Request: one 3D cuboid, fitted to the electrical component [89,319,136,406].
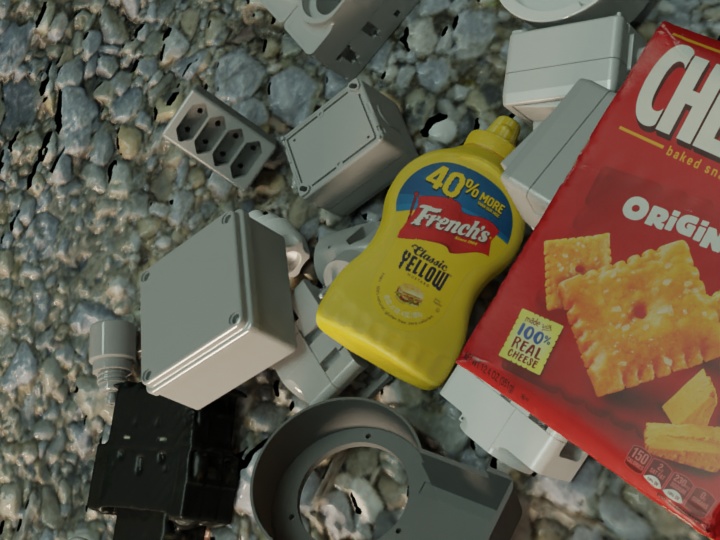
[{"bbox_3d":[-0.214,0.079,0.932,0.040,0.040,0.078,-20,63,32],"label":"electrical component"}]

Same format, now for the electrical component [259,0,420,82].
[{"bbox_3d":[-0.034,-0.240,0.888,0.089,0.062,0.150,-49,52,14],"label":"electrical component"}]

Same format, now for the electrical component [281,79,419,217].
[{"bbox_3d":[-0.010,-0.086,0.816,0.096,0.061,0.061,-35,56,24],"label":"electrical component"}]

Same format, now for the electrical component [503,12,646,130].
[{"bbox_3d":[0.150,-0.123,0.704,0.096,0.062,0.061,-2,74,38],"label":"electrical component"}]

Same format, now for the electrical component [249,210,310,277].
[{"bbox_3d":[-0.071,-0.024,0.854,0.043,0.043,0.062,-51,50,12],"label":"electrical component"}]

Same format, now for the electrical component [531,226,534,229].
[{"bbox_3d":[0.139,-0.040,0.695,0.055,0.048,0.066,-32,57,17],"label":"electrical component"}]

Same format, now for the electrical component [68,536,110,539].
[{"bbox_3d":[-0.209,0.238,0.862,0.045,0.055,0.045,-14,66,34],"label":"electrical component"}]

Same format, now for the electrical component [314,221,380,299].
[{"bbox_3d":[0.000,0.000,0.773,0.077,0.079,0.043,-4,116,37],"label":"electrical component"}]

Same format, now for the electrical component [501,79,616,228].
[{"bbox_3d":[0.136,-0.067,0.643,0.061,0.061,0.096,36,84,33],"label":"electrical component"}]

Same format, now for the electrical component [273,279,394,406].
[{"bbox_3d":[-0.027,0.061,0.785,0.055,0.050,0.089,-46,52,15],"label":"electrical component"}]

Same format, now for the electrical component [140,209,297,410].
[{"bbox_3d":[-0.106,0.029,0.789,0.109,0.056,0.108,-32,47,27],"label":"electrical component"}]

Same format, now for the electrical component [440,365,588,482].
[{"bbox_3d":[0.101,0.089,0.675,0.089,0.050,0.055,37,99,40],"label":"electrical component"}]

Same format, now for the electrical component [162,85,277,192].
[{"bbox_3d":[-0.116,-0.114,0.908,0.047,0.083,0.075,-53,12,11],"label":"electrical component"}]

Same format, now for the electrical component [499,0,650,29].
[{"bbox_3d":[0.152,-0.206,0.732,0.108,0.060,0.108,-14,67,34],"label":"electrical component"}]
